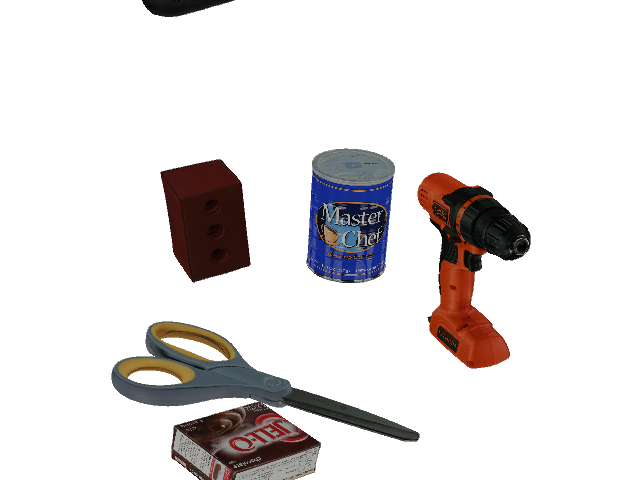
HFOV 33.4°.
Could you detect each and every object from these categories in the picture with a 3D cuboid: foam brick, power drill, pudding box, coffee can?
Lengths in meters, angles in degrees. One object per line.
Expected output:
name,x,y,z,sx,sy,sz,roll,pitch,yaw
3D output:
foam brick,-0.092,-0.017,0.855,0.053,0.078,0.051,-16,32,-18
power drill,0.163,0.036,1.122,0.057,0.188,0.185,-11,25,-18
pudding box,-0.070,0.197,1.004,0.113,0.039,0.090,-11,28,-44
coffee can,0.037,-0.032,1.341,0.103,0.140,0.103,3,27,-2

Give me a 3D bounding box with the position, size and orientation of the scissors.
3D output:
scissors,-0.047,0.098,0.661,0.202,0.016,0.096,23,30,35

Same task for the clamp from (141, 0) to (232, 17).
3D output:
clamp,-0.010,-0.142,0.526,0.171,0.039,0.120,-1,41,3
